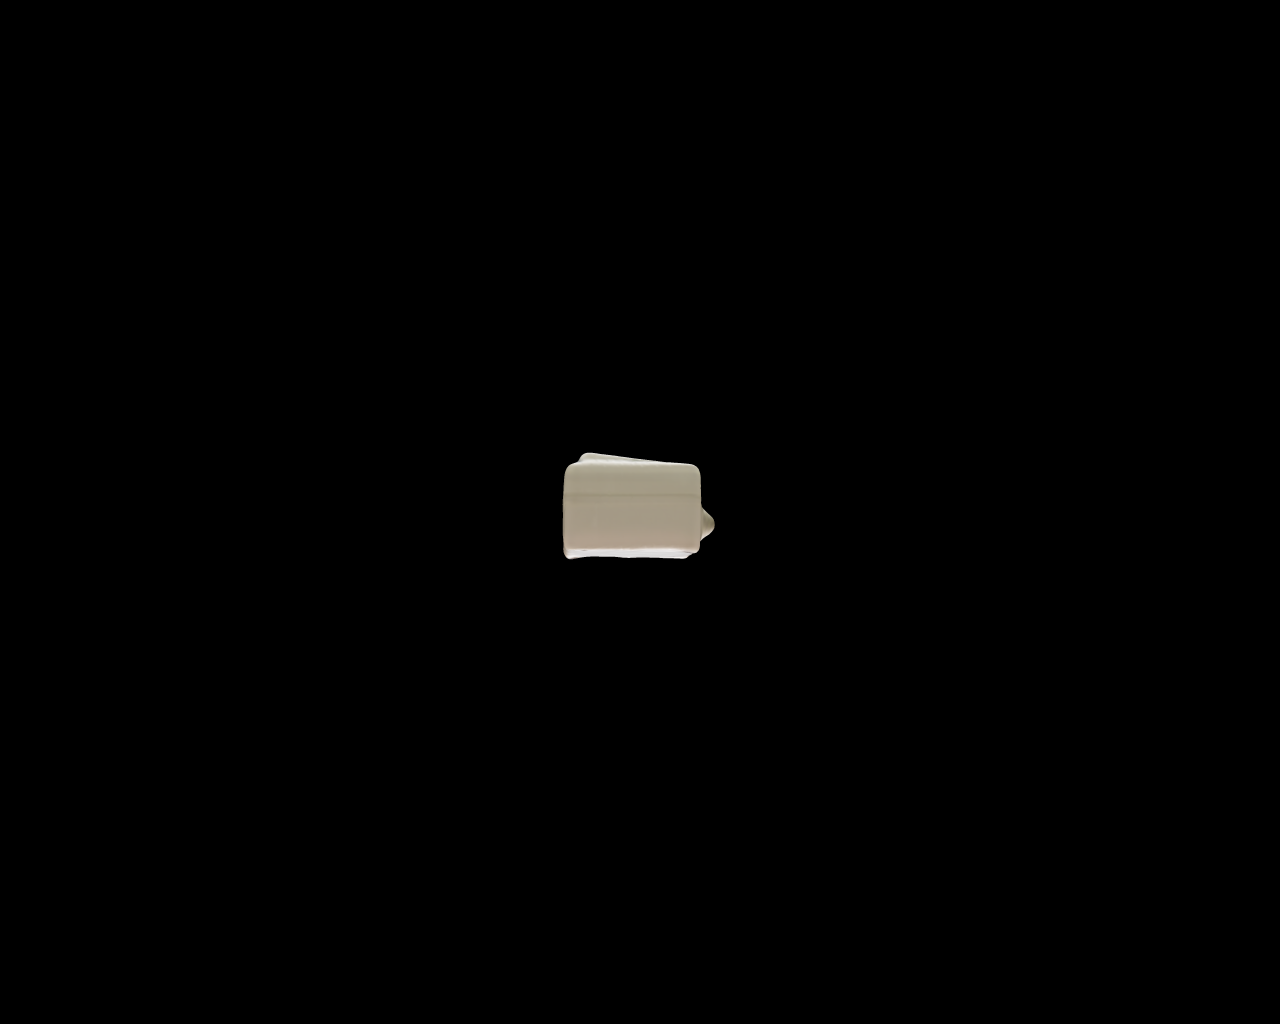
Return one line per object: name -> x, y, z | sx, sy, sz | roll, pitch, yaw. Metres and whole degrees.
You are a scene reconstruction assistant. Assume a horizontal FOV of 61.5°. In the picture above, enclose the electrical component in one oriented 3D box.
electrical component -> 0.001, -0.003, 0.650 | 0.096, 0.061, 0.061 | 1, -7, -5
